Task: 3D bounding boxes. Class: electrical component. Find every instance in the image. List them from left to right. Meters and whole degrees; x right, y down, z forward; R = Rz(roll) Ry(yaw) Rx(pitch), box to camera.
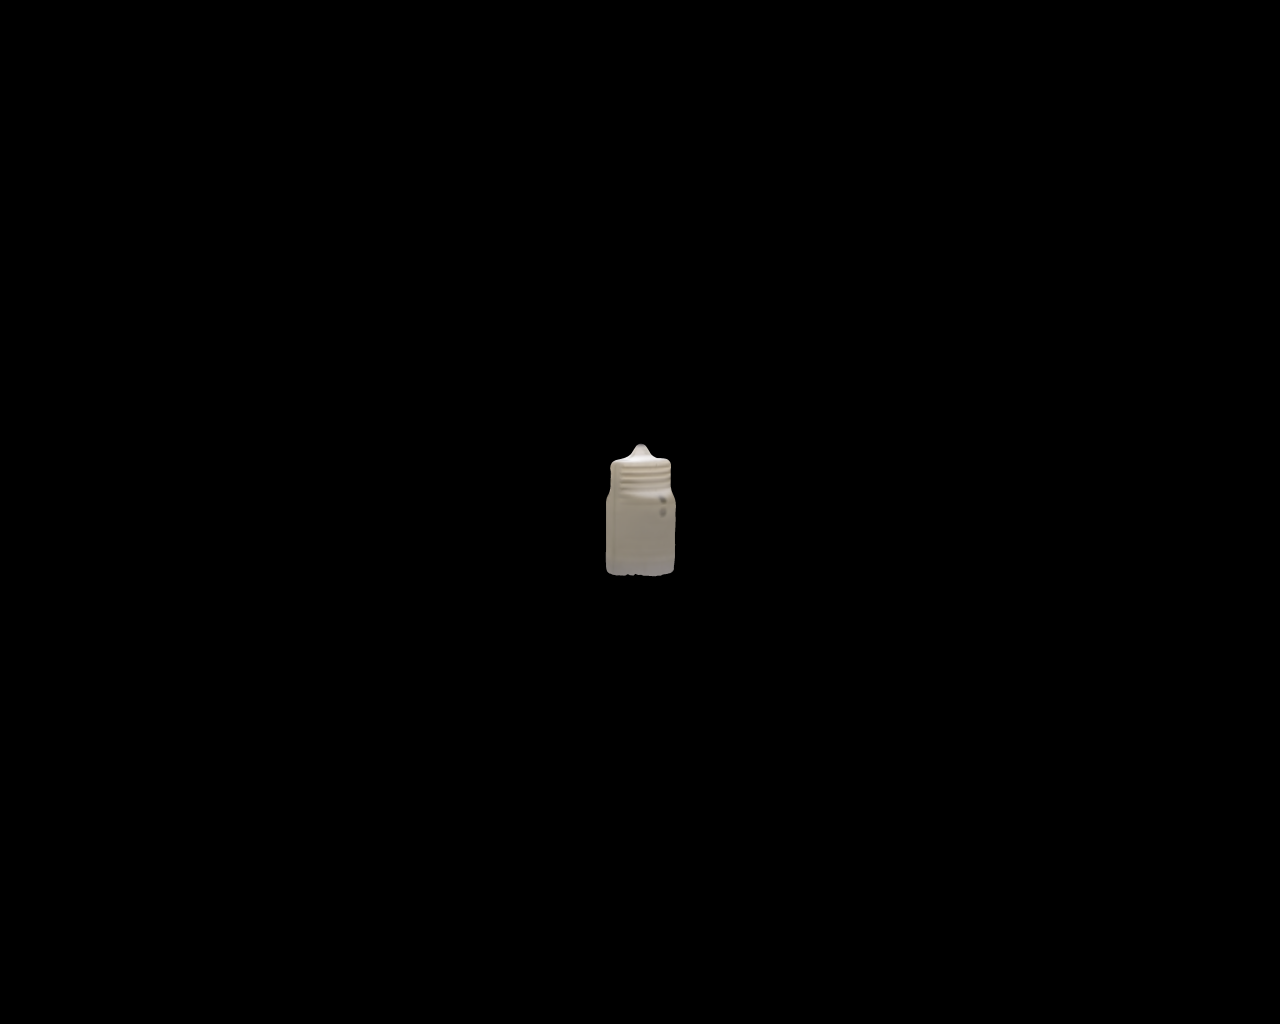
[{"bbox_3d":[0.001,-0.003,0.650,0.043,0.080,0.043,0,7,0],"label":"electrical component"}]
